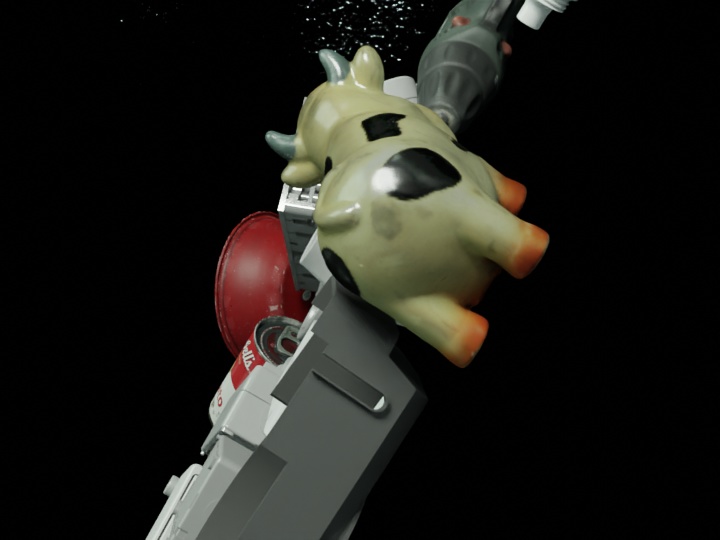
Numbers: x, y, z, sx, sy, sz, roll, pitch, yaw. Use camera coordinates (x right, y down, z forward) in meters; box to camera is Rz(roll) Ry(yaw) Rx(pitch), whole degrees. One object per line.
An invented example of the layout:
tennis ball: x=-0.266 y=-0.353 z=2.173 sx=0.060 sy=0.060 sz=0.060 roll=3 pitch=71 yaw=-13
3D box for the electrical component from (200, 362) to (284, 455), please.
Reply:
electrical component: x=-0.068 y=0.112 z=0.764 sx=0.061 sy=0.062 sz=0.096 roll=-62 pitch=6 yaw=-28

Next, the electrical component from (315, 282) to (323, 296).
electrical component: x=0.000 y=0.000 z=0.855 sx=0.063 sy=0.042 sz=0.081 roll=-56 pitch=7 yaw=15

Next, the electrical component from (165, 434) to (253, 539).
electrical component: x=-0.078 y=0.149 z=0.677 sx=0.061 sy=0.061 sz=0.096 roll=-60 pitch=6 yaw=-3

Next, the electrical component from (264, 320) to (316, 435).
electrical component: x=-0.016 y=0.067 z=0.614 sx=0.055 sy=0.050 sz=0.089 roll=-60 pitch=6 yaw=11

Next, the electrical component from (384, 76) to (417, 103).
electrical component: x=0.046 y=-0.109 z=0.882 sx=0.052 sy=0.073 sz=0.138 roll=-24 pitch=-6 yaw=20

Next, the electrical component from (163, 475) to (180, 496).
electrical component: x=-0.138 y=0.199 z=0.927 sx=0.043 sy=0.062 sz=0.043 roll=-58 pitch=6 yaw=10

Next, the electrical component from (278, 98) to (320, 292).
electrical component: x=-0.025 y=-0.057 z=0.961 sx=0.186 sy=0.060 sz=0.105 roll=87 pitch=-166 yaw=-69

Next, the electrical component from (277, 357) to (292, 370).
electrical component: x=-0.047 y=0.086 z=0.832 sx=0.078 sy=0.040 sz=0.040 roll=-58 pitch=6 yaw=19

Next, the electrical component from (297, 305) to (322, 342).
electrical component: x=-0.011 y=0.037 z=0.731 sx=0.055 sy=0.047 sz=0.055 roll=-59 pitch=6 yaw=10

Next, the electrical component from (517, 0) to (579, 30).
electrical component: x=0.129 y=-0.192 z=0.720 sx=0.062 sy=0.043 sz=0.043 roll=-59 pitch=6 yaw=25

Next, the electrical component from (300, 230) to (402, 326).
electrical component: x=0.007 y=0.004 z=0.602 sx=0.043 sy=0.077 sz=0.079 roll=-57 pitch=7 yaw=24

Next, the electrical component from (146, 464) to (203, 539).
electrical component: x=-0.115 y=0.187 z=0.788 sx=0.096 sy=0.062 sz=0.061 roll=-62 pitch=6 yaw=-26
